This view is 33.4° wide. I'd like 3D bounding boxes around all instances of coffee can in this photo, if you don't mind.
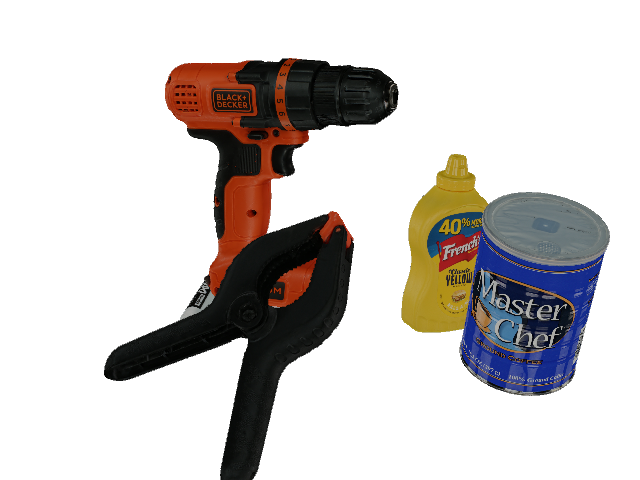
[{"bbox_3d":[0.178,0.045,0.901,0.103,0.140,0.103,3,33,-2],"label":"coffee can"}]

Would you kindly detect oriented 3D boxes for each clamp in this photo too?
[{"bbox_3d":[-0.035,0.060,0.634,0.171,0.120,0.039,-42,-22,-2],"label":"clamp"}]

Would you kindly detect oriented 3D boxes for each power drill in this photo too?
[{"bbox_3d":[-0.026,-0.044,0.806,0.185,0.188,0.057,6,19,27],"label":"power drill"}]

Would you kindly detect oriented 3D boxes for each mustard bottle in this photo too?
[{"bbox_3d":[0.140,0.001,1.153,0.096,0.192,0.058,-6,21,-23],"label":"mustard bottle"}]

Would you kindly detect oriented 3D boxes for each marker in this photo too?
[{"bbox_3d":[-0.109,0.050,1.032,0.020,0.020,0.121,0,25,12],"label":"marker"}]
